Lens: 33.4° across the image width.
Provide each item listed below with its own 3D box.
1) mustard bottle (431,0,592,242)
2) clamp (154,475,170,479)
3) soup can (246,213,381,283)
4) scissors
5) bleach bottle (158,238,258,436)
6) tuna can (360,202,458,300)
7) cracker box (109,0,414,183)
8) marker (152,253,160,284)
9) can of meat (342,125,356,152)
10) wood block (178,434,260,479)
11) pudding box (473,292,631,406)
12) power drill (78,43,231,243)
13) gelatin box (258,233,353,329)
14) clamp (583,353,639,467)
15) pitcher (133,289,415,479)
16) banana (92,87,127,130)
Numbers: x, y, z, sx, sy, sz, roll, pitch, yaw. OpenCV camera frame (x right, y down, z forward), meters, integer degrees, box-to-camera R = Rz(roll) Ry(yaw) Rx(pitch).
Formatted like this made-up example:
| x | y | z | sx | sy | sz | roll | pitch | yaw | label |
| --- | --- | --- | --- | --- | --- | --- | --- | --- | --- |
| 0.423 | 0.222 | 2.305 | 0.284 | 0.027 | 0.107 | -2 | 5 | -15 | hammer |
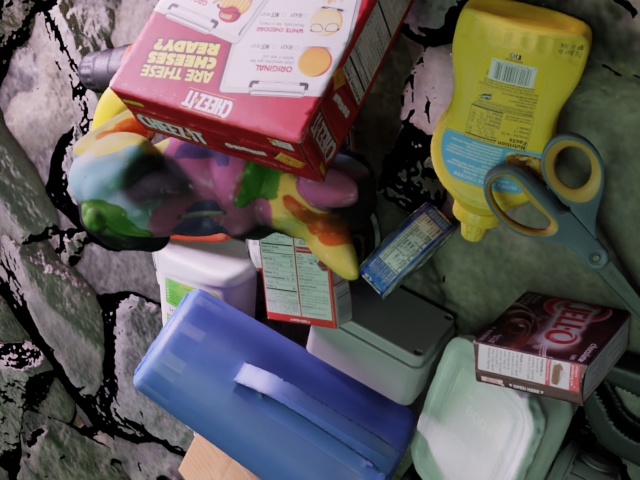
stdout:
| x | y | z | sx | sy | sz | roll | pitch | yaw | label |
| --- | --- | --- | --- | --- | --- | --- | --- | --- | --- |
| 0.135 | -0.081 | 0.810 | 0.096 | 0.058 | 0.192 | 15 | 124 | 9 | mustard bottle |
| -0.132 | 0.342 | 1.242 | 0.120 | 0.039 | 0.171 | 10 | 120 | 32 | clamp |
| -0.006 | 0.001 | 0.949 | 0.102 | 0.068 | 0.068 | 3 | 116 | 34 | soup can |
| 0.214 | -0.006 | 0.801 | 0.201 | 0.016 | 0.096 | 32 | 114 | -13 | scissors |
| -0.110 | 0.113 | 1.088 | 0.103 | 0.068 | 0.251 | 19 | 126 | 25 | bleach bottle |
| 0.072 | 0.008 | 0.886 | 0.034 | 0.086 | 0.086 | 46 | 131 | 7 | tuna can |
| -0.029 | -0.164 | 0.787 | 0.164 | 0.213 | 0.072 | 18 | 162 | 25 | cracker box |
| -0.167 | -0.011 | 1.086 | 0.020 | 0.020 | 0.121 | 8 | 119 | 31 | marker |
| -0.017 | -0.078 | 0.921 | 0.102 | 0.057 | 0.084 | 11 | 123 | 31 | can of meat |
| -0.038 | 0.267 | 1.061 | 0.206 | 0.090 | 0.091 | 47 | 128 | 27 | wood block |
| 0.182 | 0.082 | 0.832 | 0.090 | 0.113 | 0.039 | 9 | 115 | 30 | pudding box |
| -0.139 | -0.093 | 0.997 | 0.185 | 0.057 | 0.187 | 5 | 118 | 36 | power drill |
| -0.012 | 0.026 | 0.898 | 0.073 | 0.030 | 0.089 | 5 | 108 | 35 | gelatin box |
| 0.282 | 0.171 | 0.862 | 0.210 | 0.036 | 0.165 | 39 | 131 | 14 | clamp |
| -0.041 | 0.149 | 0.967 | 0.243 | 0.145 | 0.149 | 34 | 119 | -5 | pitcher |
| -0.180 | -0.080 | 0.972 | 0.070 | 0.037 | 0.198 | 41 | 134 | 20 | banana |
